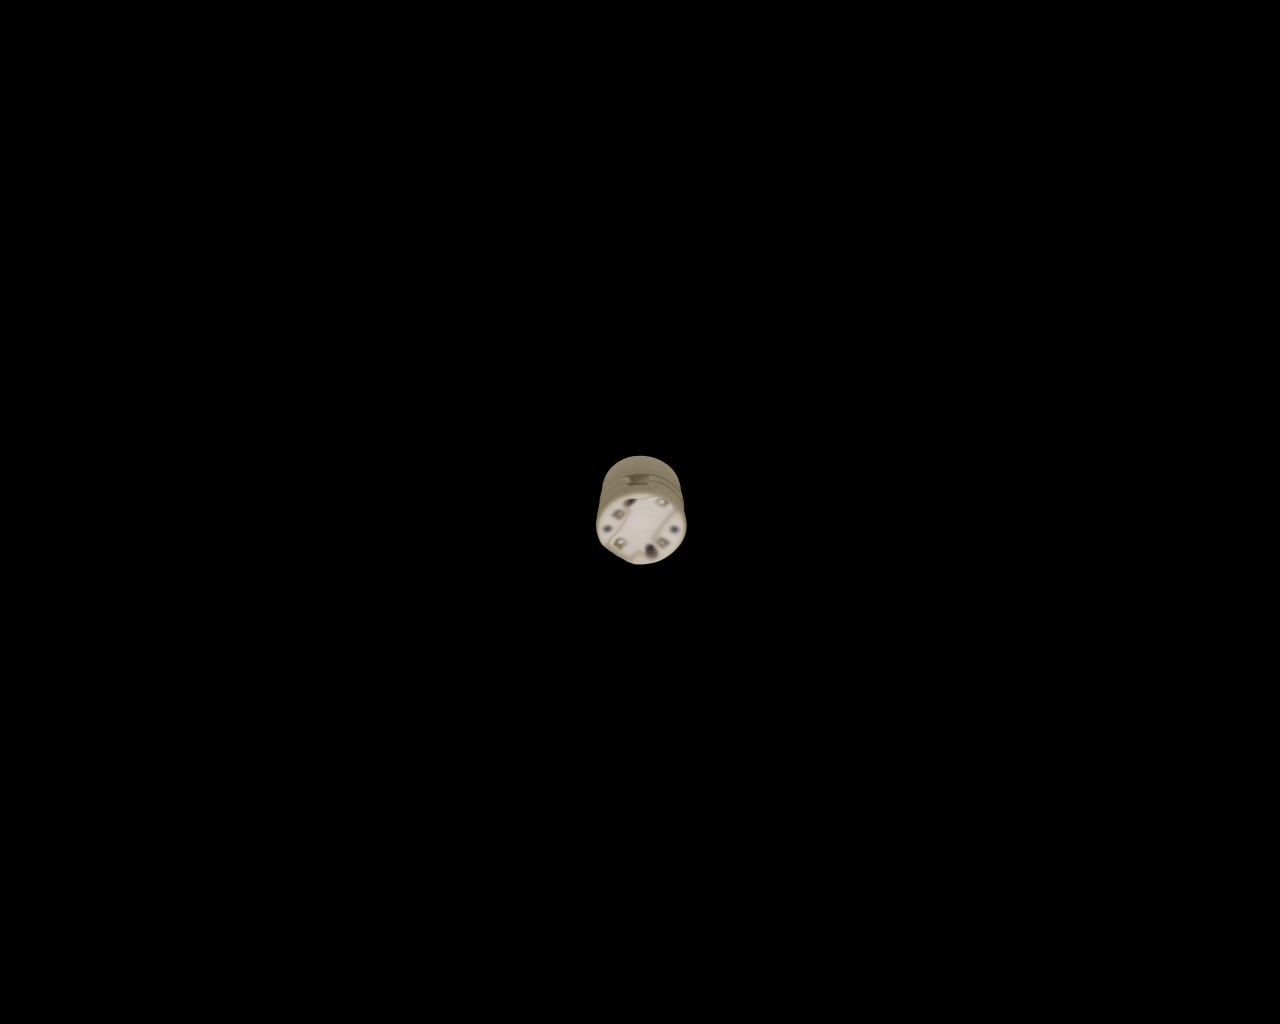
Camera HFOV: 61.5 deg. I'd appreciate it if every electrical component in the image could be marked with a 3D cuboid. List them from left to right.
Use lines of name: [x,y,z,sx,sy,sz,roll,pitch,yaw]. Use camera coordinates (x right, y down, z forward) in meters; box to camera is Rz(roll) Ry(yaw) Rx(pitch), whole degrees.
electrical component: [0.001,-0.003,0.650,0.055,0.055,0.047,0,34,0]
